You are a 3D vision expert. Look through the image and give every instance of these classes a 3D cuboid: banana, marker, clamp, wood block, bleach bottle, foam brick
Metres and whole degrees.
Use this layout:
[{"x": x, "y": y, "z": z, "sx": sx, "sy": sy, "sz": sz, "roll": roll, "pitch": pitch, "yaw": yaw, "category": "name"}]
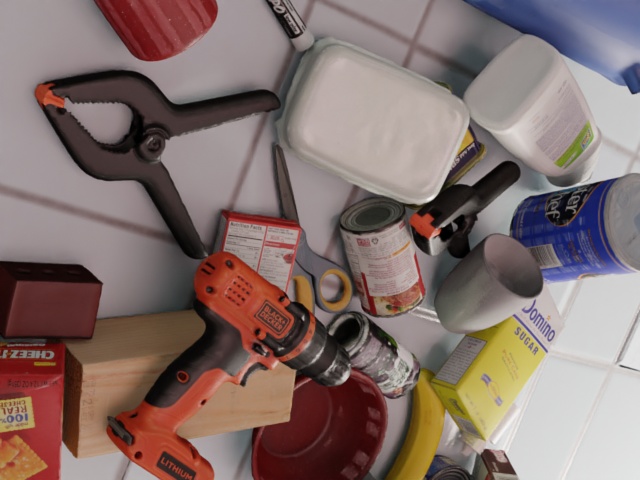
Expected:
[{"x": 0.102, "y": 0.223, "z": 1.191, "sx": 0.069, "sy": 0.037, "sz": 0.198, "roll": 6, "pitch": 104, "yaw": -17, "category": "banana"}, {"x": -0.041, "y": -0.216, "z": 0.931, "sx": 0.020, "sy": 0.020, "sz": 0.121, "roll": -44, "pitch": 126, "yaw": -12, "category": "marker"}, {"x": -0.146, "y": -0.075, "z": 0.905, "sx": 0.209, "sy": 0.036, "sz": 0.164, "roll": 14, "pitch": 100, "yaw": -34, "category": "clamp"}, {"x": -0.133, "y": 0.122, "z": 0.957, "sx": 0.205, "sy": 0.091, "sz": 0.090, "roll": -4, "pitch": 110, "yaw": -33, "category": "wood block"}, {"x": 0.144, "y": -0.031, "z": 1.063, "sx": 0.120, "sy": 0.039, "sz": 0.171, "roll": -62, "pitch": 159, "yaw": 13, "category": "clamp"}, {"x": 0.234, "y": -0.110, "z": 1.101, "sx": 0.102, "sy": 0.068, "sz": 0.250, "roll": -48, "pitch": 147, "yaw": 3, "category": "bleach bottle"}, {"x": -0.230, "y": 0.050, "z": 0.889, "sx": 0.078, "sy": 0.053, "sz": 0.051, "roll": 4, "pitch": 106, "yaw": -36, "category": "foam brick"}]

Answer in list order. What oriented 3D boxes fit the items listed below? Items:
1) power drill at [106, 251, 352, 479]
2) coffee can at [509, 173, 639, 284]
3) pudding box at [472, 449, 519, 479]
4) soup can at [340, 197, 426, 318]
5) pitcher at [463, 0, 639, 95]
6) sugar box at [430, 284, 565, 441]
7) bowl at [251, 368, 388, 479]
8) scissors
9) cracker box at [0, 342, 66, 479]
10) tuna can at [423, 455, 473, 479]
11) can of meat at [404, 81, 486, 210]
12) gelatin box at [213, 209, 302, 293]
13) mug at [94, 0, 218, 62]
[{"x": -0.075, "y": 0.126, "z": 0.904, "sx": 0.184, "sy": 0.057, "sz": 0.187, "roll": 42, "pitch": 79, "yaw": -33, "category": "power drill"}, {"x": 0.288, "y": -0.009, "z": 1.136, "sx": 0.102, "sy": 0.141, "sz": 0.103, "roll": 6, "pitch": 79, "yaw": -33, "category": "coffee can"}, {"x": 0.201, "y": 0.306, "z": 1.239, "sx": 0.039, "sy": 0.113, "sz": 0.090, "roll": 9, "pitch": 105, "yaw": -5, "category": "pudding box"}, {"x": 0.062, "y": 0.017, "z": 1.062, "sx": 0.068, "sy": 0.069, "sz": 0.102, "roll": -28, "pitch": 120, "yaw": -22, "category": "soup can"}, {"x": 0.247, "y": -0.257, "z": 1.051, "sx": 0.242, "sy": 0.149, "sz": 0.145, "roll": 15, "pitch": 115, "yaw": -34, "category": "pitcher"}, {"x": 0.202, "y": 0.127, "z": 1.190, "sx": 0.176, "sy": 0.048, "sz": 0.093, "roll": -48, "pitch": 128, "yaw": -22, "category": "sugar box"}, {"x": -0.011, "y": 0.194, "z": 1.088, "sx": 0.161, "sy": 0.055, "sz": 0.162, "roll": -13, "pitch": 115, "yaw": -30, "category": "bowl"}, {"x": -0.007, "y": 0.001, "z": 1.040, "sx": 0.096, "sy": 0.016, "sz": 0.202, "roll": -7, "pitch": 113, "yaw": -29, "category": "scissors"}, {"x": -0.291, "y": 0.190, "z": 0.861, "sx": 0.164, "sy": 0.072, "sz": 0.214, "roll": 2, "pitch": 107, "yaw": -12, "category": "cracker box"}, {"x": 0.135, "y": 0.295, "z": 1.240, "sx": 0.086, "sy": 0.034, "sz": 0.086, "roll": -13, "pitch": 115, "yaw": -30, "category": "tuna can"}, {"x": 0.103, "y": -0.094, "z": 1.051, "sx": 0.102, "sy": 0.058, "sz": 0.084, "roll": -42, "pitch": 124, "yaw": -12, "category": "can of meat"}, {"x": -0.063, "y": 0.020, "z": 0.994, "sx": 0.073, "sy": 0.030, "sz": 0.089, "roll": 8, "pitch": 104, "yaw": -22, "category": "gelatin box"}, {"x": -0.129, "y": -0.204, "z": 0.843, "sx": 0.081, "sy": 0.093, "sz": 0.117, "roll": 58, "pitch": 38, "yaw": -40, "category": "mug"}]
